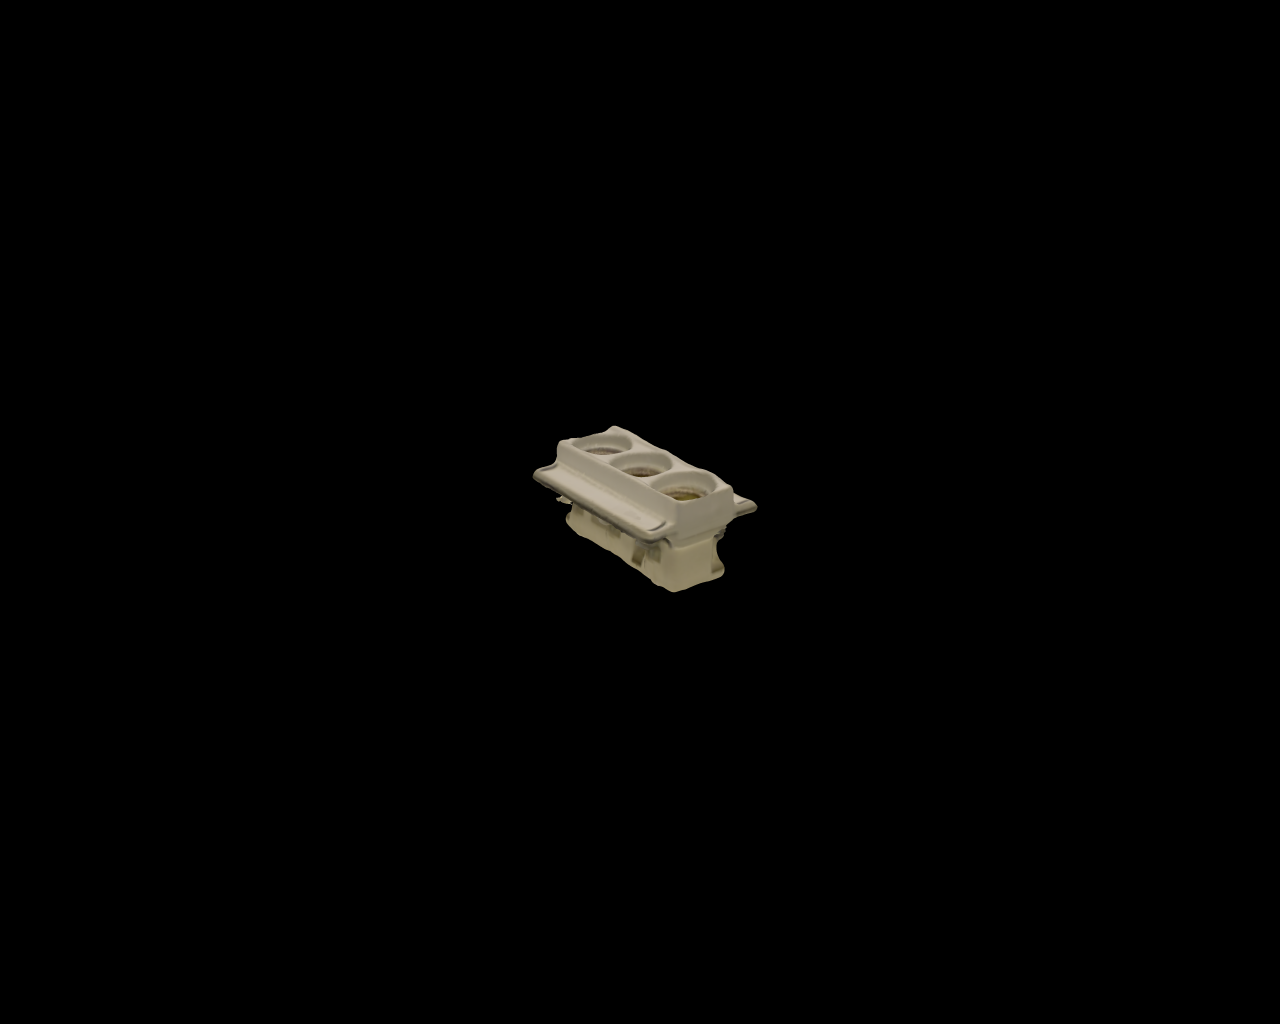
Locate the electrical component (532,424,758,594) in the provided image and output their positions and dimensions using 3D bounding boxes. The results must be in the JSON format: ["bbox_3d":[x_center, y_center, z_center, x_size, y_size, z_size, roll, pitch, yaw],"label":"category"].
[{"bbox_3d":[0.001,-0.003,0.650,0.079,0.063,0.121,-17,29,-32],"label":"electrical component"}]
